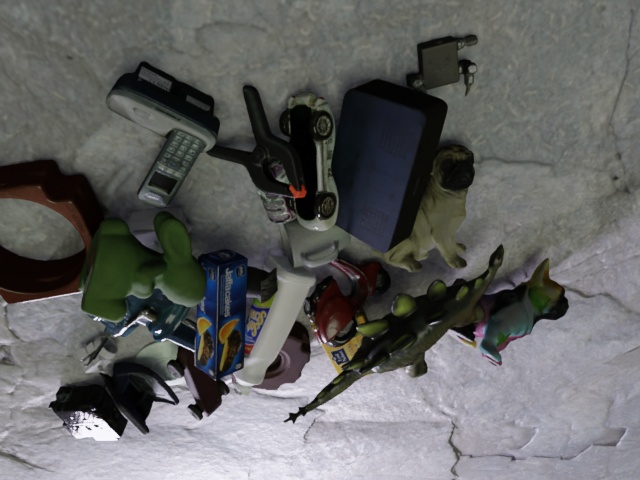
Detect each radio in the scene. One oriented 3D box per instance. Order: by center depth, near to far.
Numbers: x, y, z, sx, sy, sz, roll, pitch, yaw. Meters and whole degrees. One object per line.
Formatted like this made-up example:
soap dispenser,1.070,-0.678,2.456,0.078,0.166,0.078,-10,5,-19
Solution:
radio,0.087,-0.107,0.785,0.073,0.131,0.229,-32,143,-46

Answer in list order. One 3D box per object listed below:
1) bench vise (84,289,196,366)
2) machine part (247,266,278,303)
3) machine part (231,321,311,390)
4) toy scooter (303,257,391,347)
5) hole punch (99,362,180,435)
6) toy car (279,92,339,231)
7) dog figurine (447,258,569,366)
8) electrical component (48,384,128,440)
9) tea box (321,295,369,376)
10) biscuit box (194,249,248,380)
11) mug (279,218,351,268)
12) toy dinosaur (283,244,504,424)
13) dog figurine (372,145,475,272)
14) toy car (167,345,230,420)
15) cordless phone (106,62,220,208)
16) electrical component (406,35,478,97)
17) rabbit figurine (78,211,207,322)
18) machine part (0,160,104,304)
bench vise,-0.262,0.141,0.920,0.240,0.129,0.223,36,115,-25
machine part,-0.123,0.072,0.884,0.039,0.139,0.084,-6,93,-45
machine part,-0.104,0.222,1.045,0.179,0.056,0.179,-6,126,-8
toy scooter,0.033,0.086,0.933,0.135,0.075,0.184,48,67,-16
hole punch,-0.344,0.288,1.028,0.092,0.116,0.142,-42,135,-19
toy car,-0.013,-0.111,0.781,0.056,0.074,0.201,-23,118,-43
dog figurine,0.352,0.120,1.022,0.219,0.192,0.108,-51,148,-7
electrical component,-0.445,0.344,1.057,0.115,0.058,0.134,-8,128,20
tea box,0.057,0.193,1.044,0.098,0.068,0.169,-23,128,6
biscuit box,-0.158,0.118,0.860,0.063,0.059,0.202,-14,116,-44
mug,-0.002,-0.003,0.871,0.107,0.110,0.080,-18,123,-13
toy dinosaur,0.136,0.170,0.926,0.471,0.105,0.198,-45,149,10
dog figurine,0.165,-0.057,0.875,0.172,0.121,0.190,-6,107,5
toy car,-0.234,0.267,1.042,0.053,0.089,0.201,21,138,31
cordless phone,-0.236,-0.134,0.744,0.146,0.089,0.184,24,123,-25
electrical component,0.173,-0.240,0.757,0.102,0.045,0.078,-9,129,-3
rabbit figurine,-0.243,0.036,0.778,0.170,0.121,0.159,16,94,-31
machine part,-0.430,-0.011,0.797,0.201,0.087,0.201,-10,126,-3
